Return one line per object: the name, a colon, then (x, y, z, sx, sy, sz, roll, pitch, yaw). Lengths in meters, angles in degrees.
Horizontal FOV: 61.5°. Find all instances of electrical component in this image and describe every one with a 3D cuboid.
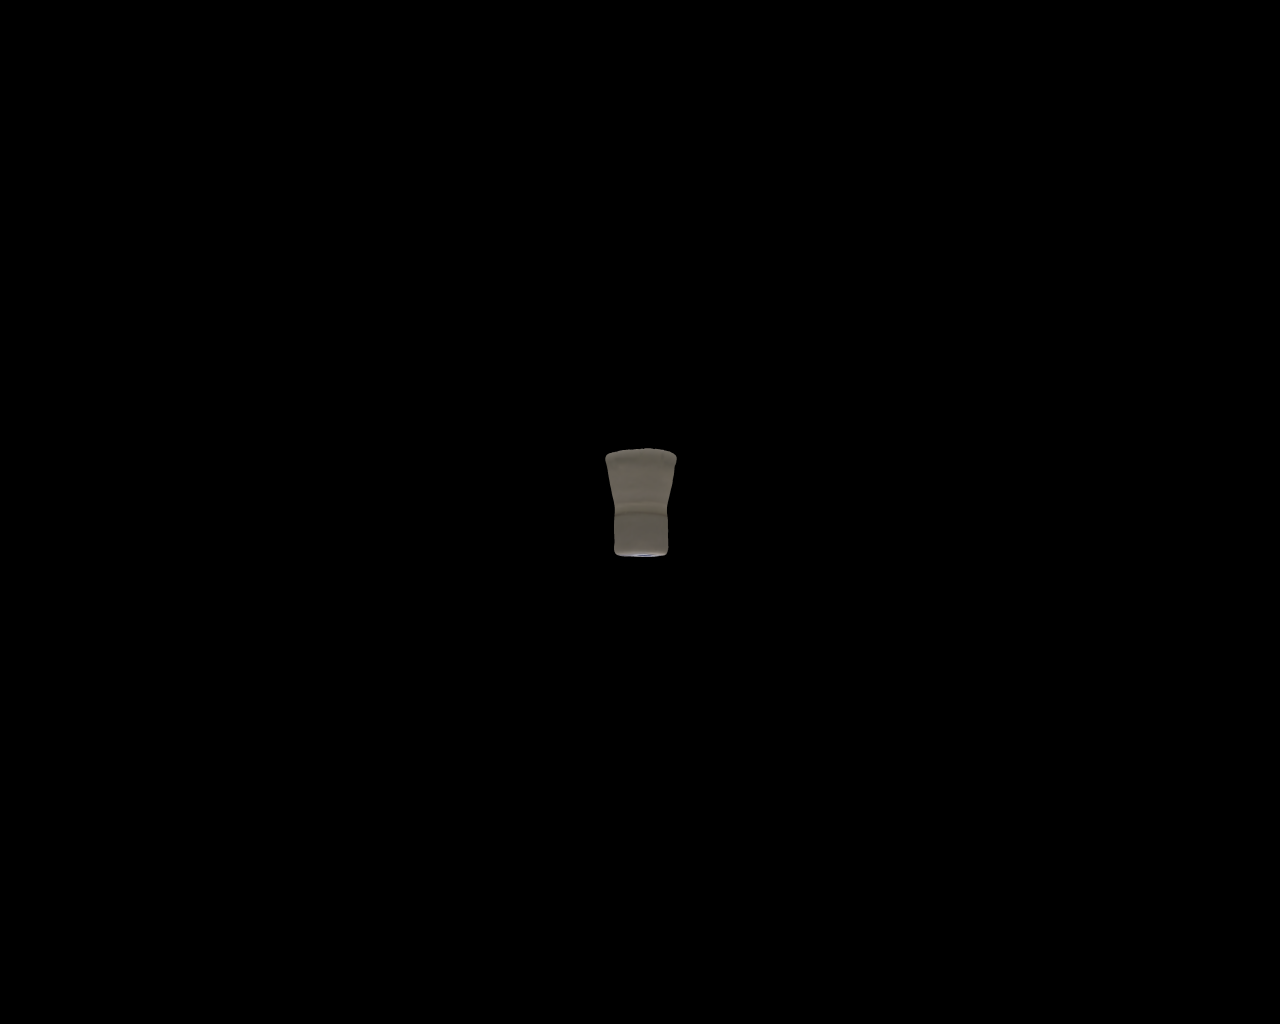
electrical component: (0.001, -0.003, 0.650, 0.044, 0.065, 0.044, 0, -7, 0)
